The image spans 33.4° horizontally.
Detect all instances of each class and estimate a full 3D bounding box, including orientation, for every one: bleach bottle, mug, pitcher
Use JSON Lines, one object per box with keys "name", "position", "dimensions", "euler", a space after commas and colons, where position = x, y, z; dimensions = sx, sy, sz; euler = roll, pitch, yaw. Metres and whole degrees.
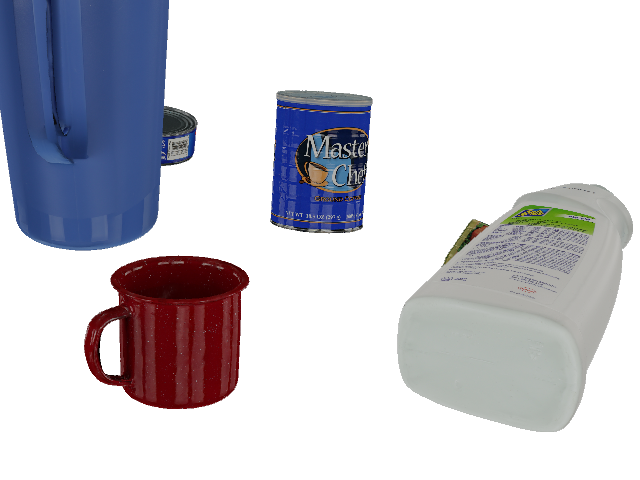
{"name": "bleach bottle", "position": [0.139, 0.019, 0.638], "dimensions": [0.103, 0.068, 0.250], "euler": [12, 26, 26]}
{"name": "mug", "position": [-0.105, 0.065, 0.724], "dimensions": [0.117, 0.081, 0.093], "euler": [-13, 23, -40]}
{"name": "pitcher", "position": [-0.174, -0.115, 0.763], "dimensions": [0.148, 0.243, 0.145], "euler": [-19, 34, -38]}

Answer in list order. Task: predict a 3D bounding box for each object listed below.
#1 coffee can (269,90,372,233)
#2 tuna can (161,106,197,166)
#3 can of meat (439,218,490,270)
{"name": "coffee can", "position": [0.000, -0.086, 1.147], "dimensions": [0.103, 0.140, 0.103], "euler": [4, 12, -1]}
{"name": "tuna can", "position": [-0.162, -0.101, 1.020], "dimensions": [0.086, 0.034, 0.086], "euler": [6, 24, -3]}
{"name": "can of meat", "position": [0.158, 0.034, 0.974], "dimensions": [0.084, 0.057, 0.102], "euler": [23, 45, 18]}
